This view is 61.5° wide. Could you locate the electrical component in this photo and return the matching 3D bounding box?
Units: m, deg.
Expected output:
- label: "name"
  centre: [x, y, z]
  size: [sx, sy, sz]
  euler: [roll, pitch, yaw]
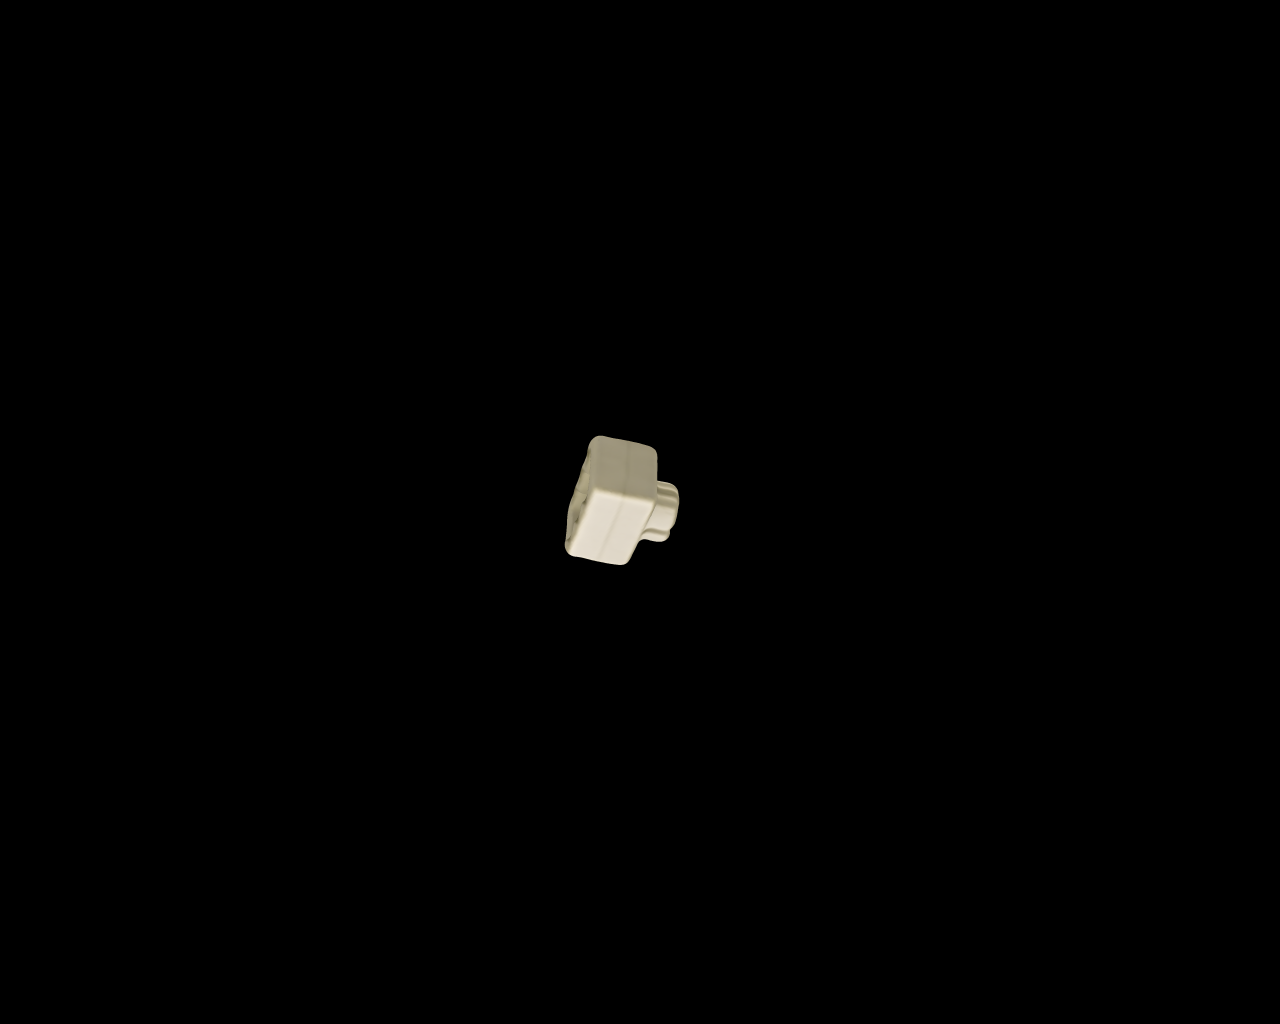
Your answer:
- label: "electrical component"
  centre: [0.001, -0.003, 0.650]
  size: [0.077, 0.047, 0.065]
  euler: [11, -43, -12]
